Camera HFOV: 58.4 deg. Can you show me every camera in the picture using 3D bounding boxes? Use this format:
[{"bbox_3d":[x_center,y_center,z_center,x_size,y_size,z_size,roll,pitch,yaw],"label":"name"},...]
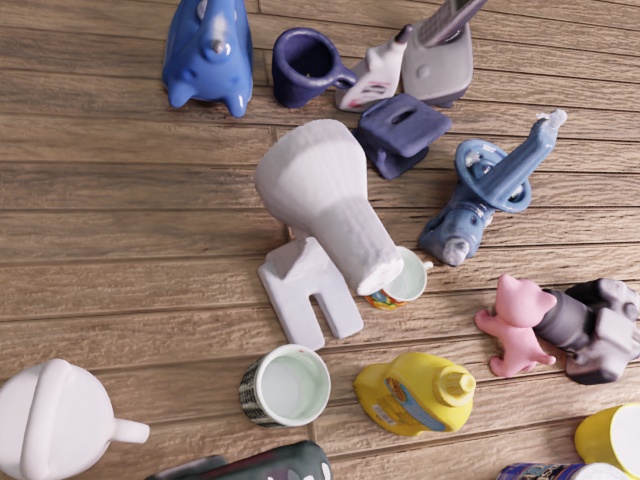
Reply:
[{"bbox_3d":[0.361,0.106,0.783,0.137,0.100,0.143,29,64,-7],"label":"camera"}]

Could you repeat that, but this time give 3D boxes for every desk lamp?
[{"bbox_3d":[0.006,0.002,0.634,0.118,0.213,0.203,-21,78,-25],"label":"desk lamp"}]

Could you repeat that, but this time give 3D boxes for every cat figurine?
[{"bbox_3d":[0.261,0.106,0.738,0.067,0.117,0.128,-13,75,-23],"label":"cat figurine"}]

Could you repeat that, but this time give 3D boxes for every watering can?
[{"bbox_3d":[-0.242,0.160,0.499,0.173,0.193,0.101,-9,74,-22],"label":"watering can"}]

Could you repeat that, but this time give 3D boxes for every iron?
[{"bbox_3d":[-0.134,-0.296,0.738,0.119,0.141,0.258,5,69,-17],"label":"iron"}]

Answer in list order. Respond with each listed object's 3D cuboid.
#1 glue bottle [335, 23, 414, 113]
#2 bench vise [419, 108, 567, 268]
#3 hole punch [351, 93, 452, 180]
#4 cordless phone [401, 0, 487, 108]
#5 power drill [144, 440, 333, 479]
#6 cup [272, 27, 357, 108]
[{"bbox_3d":[0.082,-0.231,0.771,0.078,0.173,0.037,-5,72,-21],"label":"glue bottle"},{"bbox_3d":[0.229,-0.060,0.732,0.122,0.219,0.207,17,66,-12],"label":"bench vise"},{"bbox_3d":[0.110,-0.154,0.798,0.109,0.091,0.101,-37,85,-27],"label":"hole punch"},{"bbox_3d":[0.192,-0.290,0.826,0.094,0.184,0.147,5,69,-17],"label":"cordless phone"},{"bbox_3d":[-0.110,0.240,0.507,0.230,0.208,0.075,-12,75,-23],"label":"power drill"},{"bbox_3d":[-0.015,-0.218,0.776,0.118,0.094,0.092,18,65,-12],"label":"cup"}]
